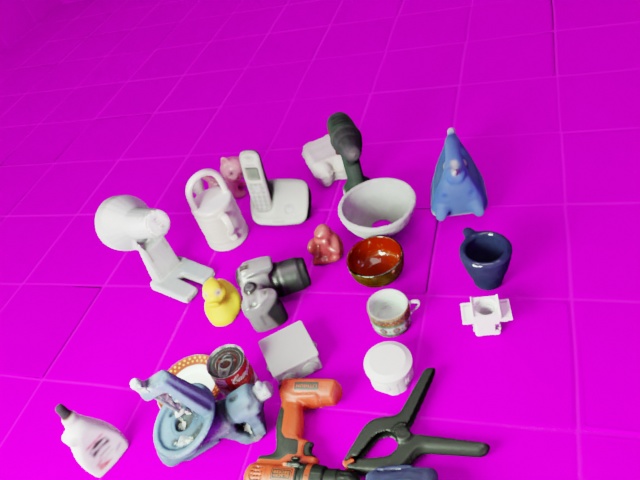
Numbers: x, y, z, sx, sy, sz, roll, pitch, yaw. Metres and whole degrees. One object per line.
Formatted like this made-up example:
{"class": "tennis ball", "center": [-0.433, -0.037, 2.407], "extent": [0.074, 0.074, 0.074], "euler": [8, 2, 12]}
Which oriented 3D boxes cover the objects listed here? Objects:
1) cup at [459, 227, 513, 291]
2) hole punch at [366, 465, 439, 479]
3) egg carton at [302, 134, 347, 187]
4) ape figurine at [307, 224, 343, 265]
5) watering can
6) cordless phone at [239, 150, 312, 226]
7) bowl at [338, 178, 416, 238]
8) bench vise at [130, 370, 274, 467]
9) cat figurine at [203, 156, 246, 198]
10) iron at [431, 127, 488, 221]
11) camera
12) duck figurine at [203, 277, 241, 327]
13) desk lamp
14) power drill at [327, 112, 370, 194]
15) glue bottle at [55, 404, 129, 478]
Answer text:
{"class": "cup", "center": [0.296, 0.038, 1.044], "extent": [0.092, 0.095, 0.117], "euler": [-24, 42, -6]}
{"class": "hole punch", "center": [0.110, 0.354, 0.780], "extent": [0.108, 0.091, 0.101], "euler": [-8, 43, 12]}
{"class": "egg carton", "center": [0.020, -0.200, 1.416], "extent": [0.107, 0.069, 0.150], "euler": [-23, 42, -4]}
{"class": "ape figurine", "center": [0.011, 0.004, 1.186], "extent": [0.076, 0.092, 0.077], "euler": [-39, 46, -21]}
{"class": "watering can", "center": [-0.244, -0.078, 1.289], "extent": [0.172, 0.194, 0.101], "euler": [17, 53, 33]}
{"class": "cordless phone", "center": [-0.102, -0.122, 1.291], "extent": [0.147, 0.185, 0.094], "euler": [-2, 45, 19]}
{"class": "bowl", "center": [0.126, -0.054, 1.218], "extent": [0.167, 0.075, 0.167], "euler": [-10, 42, 10]}
{"class": "bench vise", "center": [-0.188, 0.251, 0.900], "extent": [0.208, 0.220, 0.121], "euler": [-34, 44, -16]}
{"class": "cat figurine", "center": [-0.235, -0.163, 1.434], "extent": [0.127, 0.118, 0.067], "euler": [-14, 42, 6]}
{"class": "iron", "center": [0.287, -0.161, 1.223], "extent": [0.118, 0.142, 0.258], "euler": [-7, 43, 13]}
{"class": "camera", "center": [-0.089, 0.086, 1.129], "extent": [0.137, 0.101, 0.143], "euler": [-18, 42, 1]}
{"class": "duck figurine", "center": [-0.206, 0.111, 1.157], "extent": [0.077, 0.086, 0.104], "euler": [-13, 42, 7]}
{"class": "desk lamp", "center": [-0.356, 0.007, 1.225], "extent": [0.202, 0.214, 0.118], "euler": [15, 52, 32]}
{"class": "power drill", "center": [0.071, -0.176, 1.267], "extent": [0.075, 0.209, 0.229], "euler": [-18, 42, 1]}
{"class": "glue bottle", "center": [-0.383, 0.318, 0.936], "extent": [0.037, 0.173, 0.078], "euler": [15, 52, 32]}
